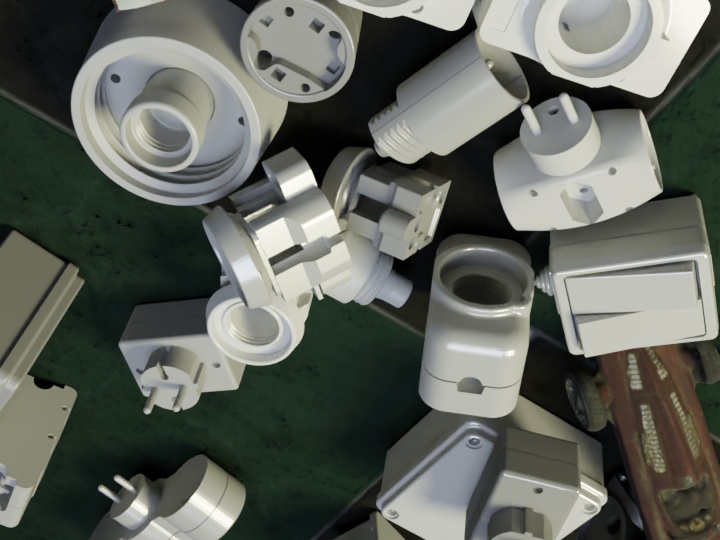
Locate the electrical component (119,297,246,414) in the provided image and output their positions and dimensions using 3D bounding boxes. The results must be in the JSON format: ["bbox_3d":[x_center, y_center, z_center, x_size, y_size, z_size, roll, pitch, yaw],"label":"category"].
[{"bbox_3d":[-0.112,0.060,0.663,0.066,0.076,0.047,-6,127,15],"label":"electrical component"}]

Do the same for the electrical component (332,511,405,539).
[{"bbox_3d":[0.019,0.238,0.769,0.048,0.099,0.099,-32,118,16],"label":"electrical component"}]

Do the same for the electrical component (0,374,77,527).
[{"bbox_3d":[-0.235,0.120,0.725,0.050,0.089,0.055,24,129,-9],"label":"electrical component"}]

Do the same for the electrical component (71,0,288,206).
[{"bbox_3d":[-0.096,-0.083,0.555,0.108,0.060,0.108,5,129,6],"label":"electrical component"}]

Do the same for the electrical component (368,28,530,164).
[{"bbox_3d":[0.040,-0.081,0.544,0.081,0.043,0.043,-32,117,31],"label":"electrical component"}]

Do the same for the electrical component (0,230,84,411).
[{"bbox_3d":[-0.231,0.049,0.656,0.056,0.108,0.108,35,126,-14],"label":"electrical component"}]

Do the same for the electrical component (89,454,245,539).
[{"bbox_3d":[-0.155,0.173,0.777,0.138,0.052,0.074,-34,116,31],"label":"electrical component"}]

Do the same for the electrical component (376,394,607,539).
[{"bbox_3d":[0.085,0.136,0.701,0.109,0.056,0.108,31,127,-14],"label":"electrical component"}]

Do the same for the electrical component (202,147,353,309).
[{"bbox_3d":[-0.044,-0.015,0.554,0.057,0.058,0.078,-28,126,-11],"label":"electrical component"}]

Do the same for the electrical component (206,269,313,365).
[{"bbox_3d":[-0.058,0.018,0.633,0.058,0.057,0.078,9,129,3],"label":"electrical component"}]

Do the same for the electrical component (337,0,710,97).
[{"bbox_3d":[0.063,-0.152,0.447,0.186,0.060,0.105,15,124,-14],"label":"electrical component"}]

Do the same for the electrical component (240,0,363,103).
[{"bbox_3d":[-0.026,-0.117,0.525,0.055,0.047,0.055,5,129,6],"label":"electrical component"}]

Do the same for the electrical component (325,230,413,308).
[{"bbox_3d":[0.000,0.000,0.617,0.062,0.043,0.043,29,128,-14],"label":"electrical component"}]

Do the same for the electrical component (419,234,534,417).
[{"bbox_3d":[0.064,0.025,0.591,0.054,0.095,0.059,7,129,4],"label":"electrical component"}]

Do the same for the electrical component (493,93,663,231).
[{"bbox_3d":[0.105,-0.060,0.542,0.077,0.043,0.079,-15,142,21],"label":"electrical component"}]

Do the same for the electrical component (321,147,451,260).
[{"bbox_3d":[0.011,-0.037,0.575,0.055,0.066,0.048,24,113,17],"label":"electrical component"}]

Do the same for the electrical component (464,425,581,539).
[{"bbox_3d":[0.093,0.149,0.623,0.047,0.075,0.083,14,129,-1],"label":"electrical component"}]

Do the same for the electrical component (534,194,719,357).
[{"bbox_3d":[0.142,0.006,0.584,0.096,0.061,0.061,-8,126,16],"label":"electrical component"}]
